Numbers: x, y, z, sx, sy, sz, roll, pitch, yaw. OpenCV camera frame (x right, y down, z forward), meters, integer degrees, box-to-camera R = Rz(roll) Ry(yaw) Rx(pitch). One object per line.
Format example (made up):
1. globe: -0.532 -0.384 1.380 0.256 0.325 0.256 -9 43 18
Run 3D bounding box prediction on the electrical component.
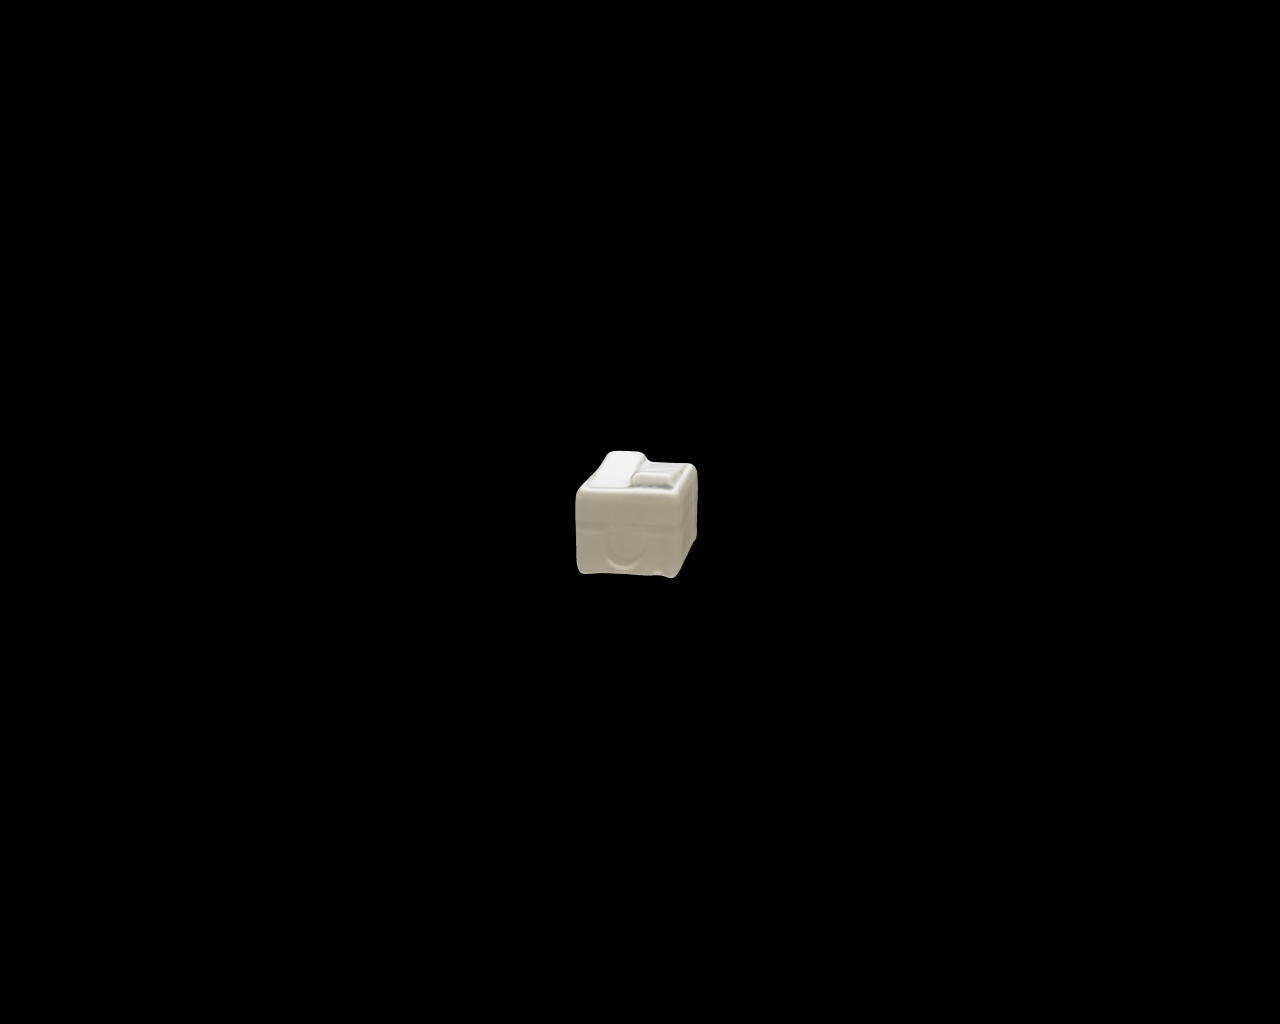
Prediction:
1. electrical component: 0.001 -0.003 0.650 0.062 0.061 0.096 3 16 11
